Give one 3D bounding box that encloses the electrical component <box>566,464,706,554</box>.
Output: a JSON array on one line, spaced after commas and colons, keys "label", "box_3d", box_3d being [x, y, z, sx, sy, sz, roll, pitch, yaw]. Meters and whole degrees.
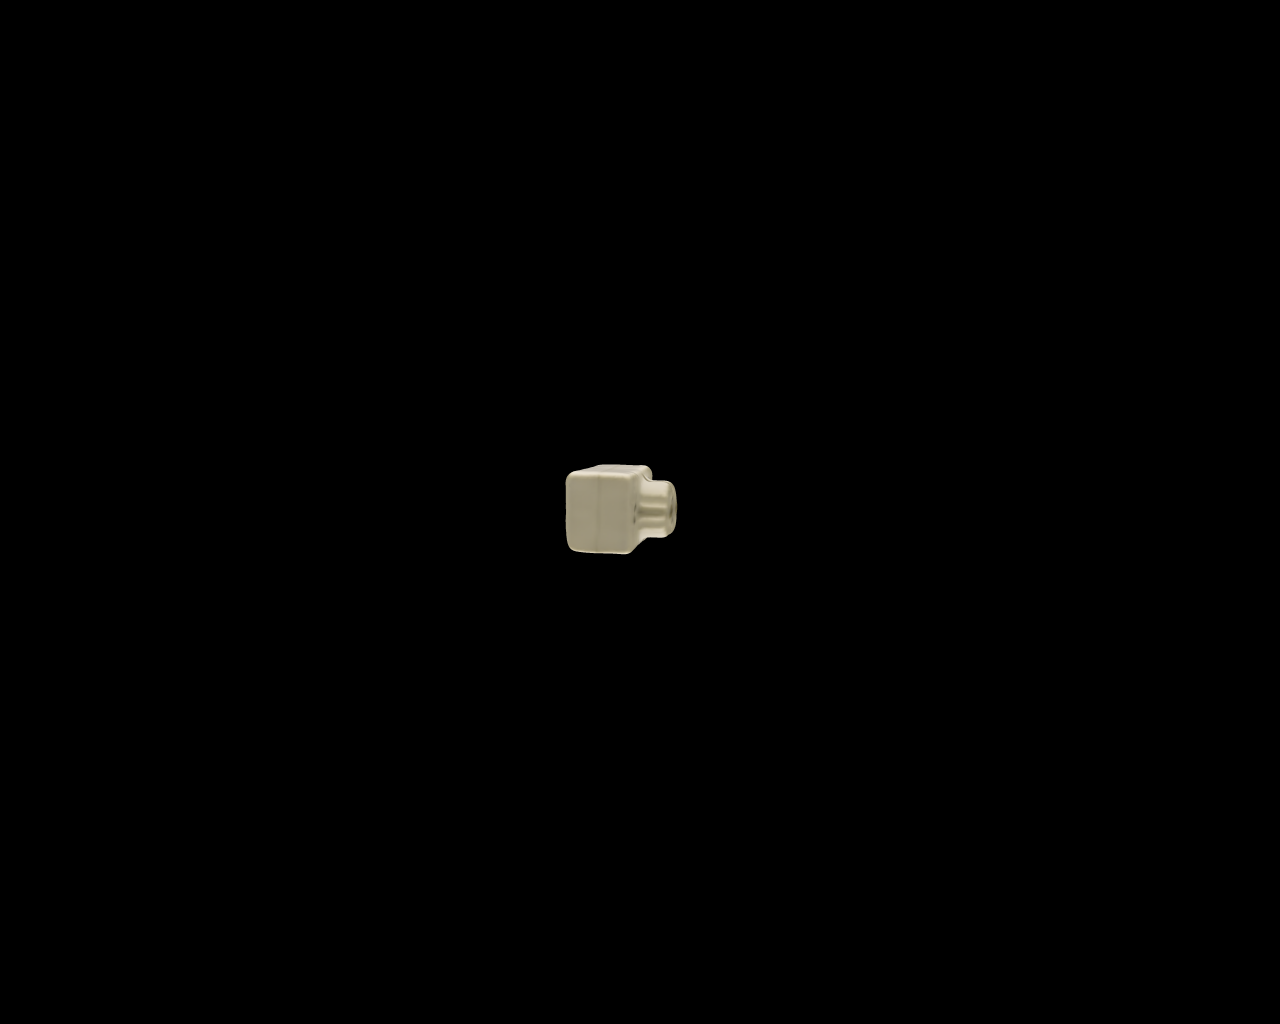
[{"label": "electrical component", "box_3d": [0.001, -0.003, 0.650, 0.077, 0.047, 0.066, 1, 7, 11]}]
